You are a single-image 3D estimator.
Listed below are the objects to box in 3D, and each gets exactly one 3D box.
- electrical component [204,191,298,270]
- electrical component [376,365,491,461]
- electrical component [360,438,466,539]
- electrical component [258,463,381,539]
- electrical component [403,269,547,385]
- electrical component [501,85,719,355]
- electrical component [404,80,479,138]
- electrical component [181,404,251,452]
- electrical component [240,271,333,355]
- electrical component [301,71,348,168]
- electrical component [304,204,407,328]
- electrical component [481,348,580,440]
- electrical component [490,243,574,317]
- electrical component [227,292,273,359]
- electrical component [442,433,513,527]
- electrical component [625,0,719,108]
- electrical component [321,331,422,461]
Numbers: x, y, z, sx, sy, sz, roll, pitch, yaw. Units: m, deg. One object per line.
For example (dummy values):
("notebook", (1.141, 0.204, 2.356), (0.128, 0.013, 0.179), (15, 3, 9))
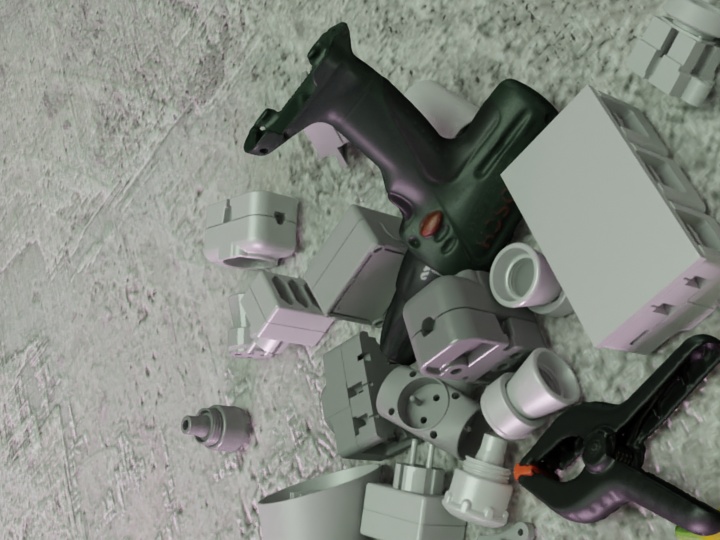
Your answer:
("electrical component", (-0.105, -0.035, 1.025), (0.095, 0.054, 0.059), (-12, 71, 48))
("electrical component", (0.064, 0.090, 0.797), (0.077, 0.044, 0.079), (25, 79, 36))
("electrical component", (0.043, 0.165, 0.803), (0.066, 0.047, 0.076), (1, 81, 50))
("electrical component", (-0.031, 0.188, 0.848), (0.099, 0.099, 0.064), (-13, 77, 47))
("electrical component", (0.080, 0.040, 0.755), (0.054, 0.095, 0.059), (-41, 52, 36))
("electrical component", (0.168, -0.031, 0.696), (0.089, 0.062, 0.150), (-47, 48, 31))
("electrical component", (0.061, -0.100, 0.854), (0.077, 0.044, 0.079), (47, 116, 45))
("electrical component", (-0.137, 0.147, 1.008), (0.043, 0.062, 0.043), (-16, 68, 47))
("electrical component", (-0.074, 0.048, 0.957), (0.076, 0.066, 0.047), (-54, 45, 26))
("electrical component", (-0.019, -0.136, 0.937), (0.064, 0.081, 0.042), (-22, 37, 14))
("electrical component", (0.000, 0.000, 0.885), (0.096, 0.062, 0.061), (-55, 43, 25))
("electrical component", (0.116, 0.086, 0.739), (0.055, 0.045, 0.045), (-44, 50, 35))
("electrical component", (0.124, 0.008, 0.743), (0.045, 0.055, 0.045), (-16, 68, 47))
("electrical component", (-0.101, 0.052, 1.005), (0.045, 0.045, 0.055), (-17, 68, 46))
("electrical component", (0.088, 0.147, 0.759), (0.048, 0.048, 0.062), (12, 83, 50))
("electrical component", (0.209, -0.144, 0.692), (0.066, 0.048, 0.055), (50, 126, 43))
("electrical component", (0.006, 0.103, 0.860), (0.056, 0.050, 0.089), (-34, 56, 40))
